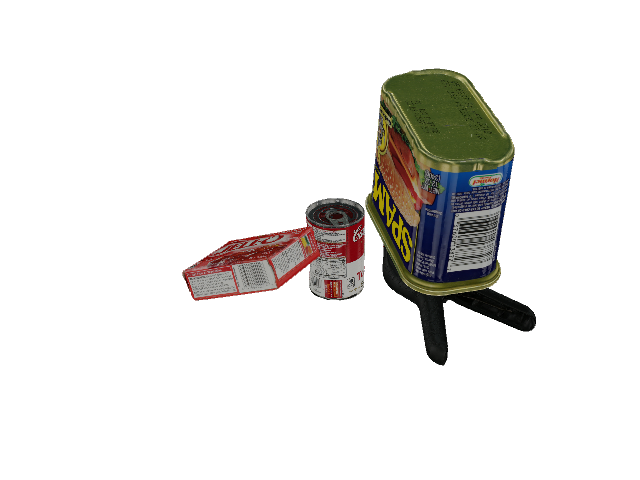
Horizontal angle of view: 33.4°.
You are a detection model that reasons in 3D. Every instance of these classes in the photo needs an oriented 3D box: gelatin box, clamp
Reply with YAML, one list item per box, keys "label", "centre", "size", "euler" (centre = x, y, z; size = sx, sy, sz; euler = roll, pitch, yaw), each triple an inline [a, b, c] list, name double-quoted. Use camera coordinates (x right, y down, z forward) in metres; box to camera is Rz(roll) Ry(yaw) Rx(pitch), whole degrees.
- label: "gelatin box"
  centre: [-0.056, 0.018, 0.873]
  size: [0.089, 0.030, 0.073]
  euler: [-9, 15, 33]
- label: "clamp"
  centre: [0.123, 0.045, 1.021]
  size: [0.120, 0.039, 0.171]
  euler: [-5, 45, -27]

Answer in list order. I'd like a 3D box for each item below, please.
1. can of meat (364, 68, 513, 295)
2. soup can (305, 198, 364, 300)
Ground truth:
- label: "can of meat"
  centre: [0.064, -0.035, 0.586]
  size: [0.057, 0.084, 0.102]
  euler: [-7, 39, -13]
- label: "soup can"
  centre: [0.018, 0.011, 1.250]
  size: [0.068, 0.102, 0.068]
  euler: [-1, 29, 0]
